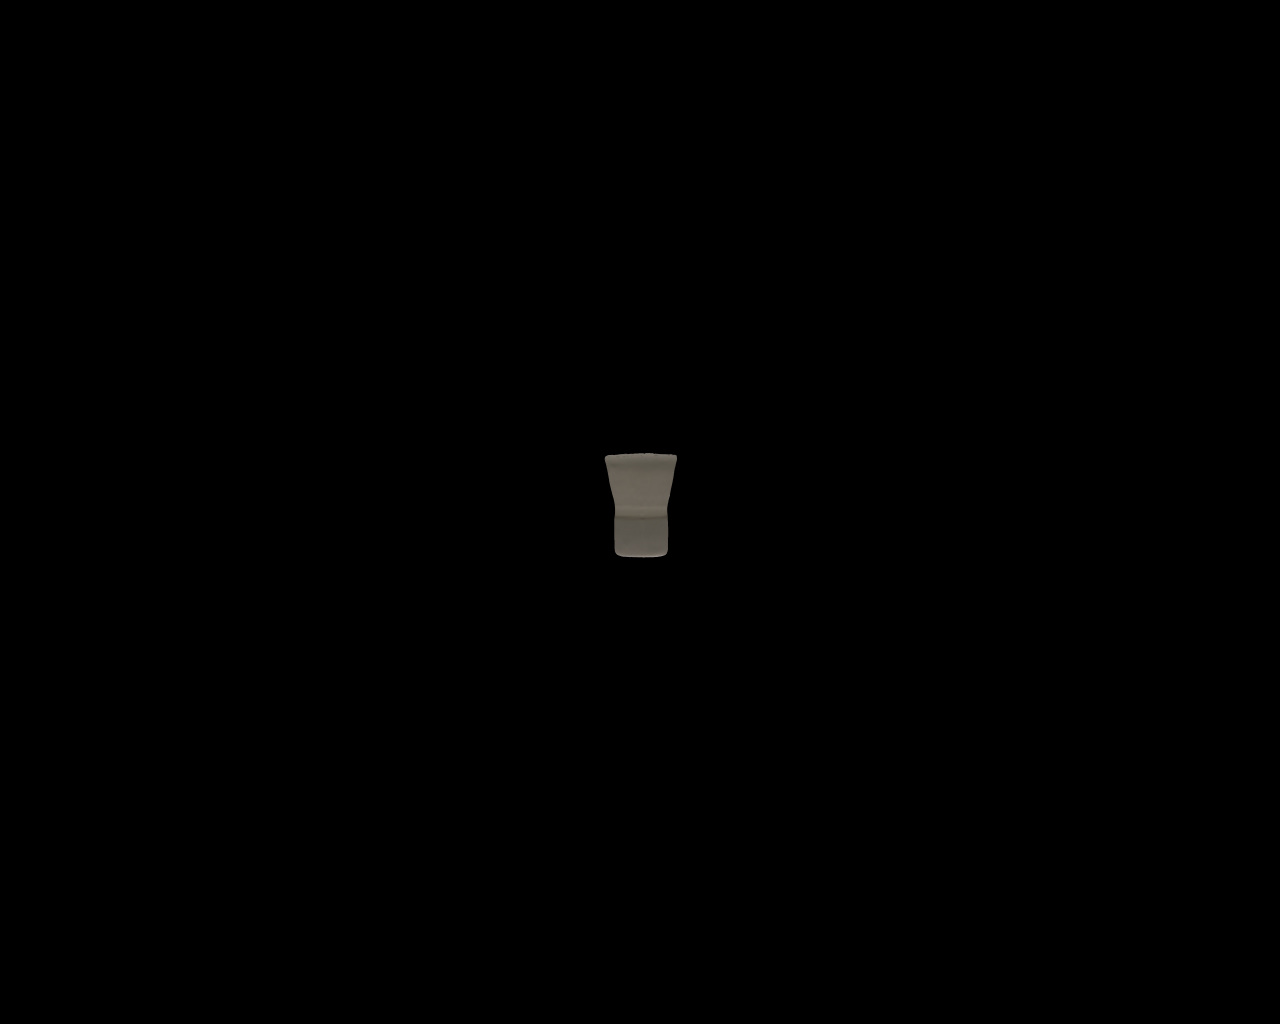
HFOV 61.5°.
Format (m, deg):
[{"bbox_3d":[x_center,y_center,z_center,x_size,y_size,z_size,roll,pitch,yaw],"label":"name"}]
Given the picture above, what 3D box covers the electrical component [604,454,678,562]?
[{"bbox_3d":[0.001,-0.003,0.650,0.044,0.065,0.044,0,3,0],"label":"electrical component"}]
